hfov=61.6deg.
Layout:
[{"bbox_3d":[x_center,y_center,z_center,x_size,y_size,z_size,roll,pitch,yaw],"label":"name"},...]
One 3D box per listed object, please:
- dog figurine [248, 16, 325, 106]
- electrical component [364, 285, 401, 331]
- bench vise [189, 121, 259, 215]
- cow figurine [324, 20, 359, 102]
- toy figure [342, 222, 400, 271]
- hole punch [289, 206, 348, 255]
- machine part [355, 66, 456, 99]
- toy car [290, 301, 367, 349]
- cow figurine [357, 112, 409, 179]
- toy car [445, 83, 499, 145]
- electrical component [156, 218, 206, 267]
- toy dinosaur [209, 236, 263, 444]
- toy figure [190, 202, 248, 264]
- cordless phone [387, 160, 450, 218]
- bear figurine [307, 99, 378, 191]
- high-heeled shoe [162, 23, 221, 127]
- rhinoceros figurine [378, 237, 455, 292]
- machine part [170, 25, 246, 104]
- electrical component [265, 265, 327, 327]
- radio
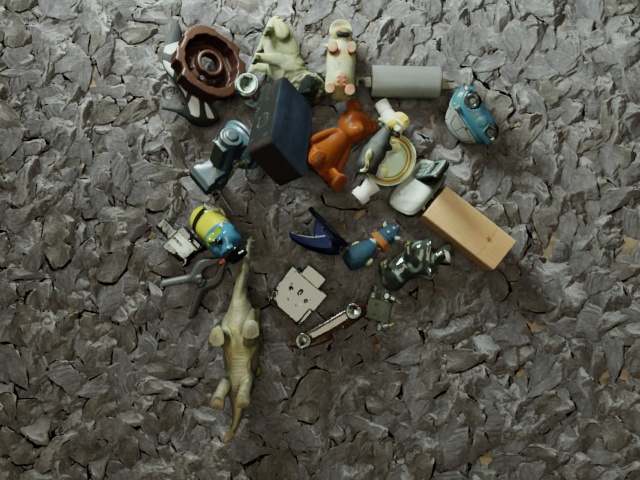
[{"bbox_3d":[-0.061,-0.436,1.308,0.190,0.121,0.172,21,92,-13],"label":"dog figurine"},{"bbox_3d":[0.149,0.169,1.302,0.078,0.045,0.102,20,88,-1],"label":"electrical component"},{"bbox_3d":[-0.185,-0.201,1.269,0.129,0.223,0.240,42,56,17],"label":"bench vise"},{"bbox_3d":[0.051,-0.427,1.282,0.086,0.127,0.194,1,90,0],"label":"cow figurine"},{"bbox_3d":[0.127,0.014,1.303,0.154,0.058,0.064,-34,95,-6],"label":"toy figure"},{"bbox_3d":[-0.003,-0.004,1.270,0.116,0.142,0.092,43,87,15],"label":"hole punch"},{"bbox_3d":[0.207,-0.383,1.305,0.243,0.079,0.079,2,88,1],"label":"machine part"},{"bbox_3d":[0.023,0.209,1.279,0.202,0.089,0.053,-31,84,-2],"label":"toy car"},{"bbox_3d":[0.145,-0.229,1.262,0.068,0.098,0.167,32,103,24],"label":"cow figurine"},{"bbox_3d":[0.359,-0.290,1.298,0.103,0.109,0.161,-29,100,21],"label":"toy car"},{"bbox_3d":[-0.346,0.002,1.308,0.119,0.048,0.075,43,88,2],"label":"electrical component"},{"bbox_3d":[-0.182,0.219,1.224,0.105,0.198,0.471,6,86,1],"label":"toy dinosaur"},{"bbox_3d":[-0.243,-0.016,1.262,0.089,0.082,0.180,-29,56,-12],"label":"toy figure"},{"bbox_3d":[0.239,-0.121,1.243,0.089,0.184,0.146,40,89,-3],"label":"cordless phone"},{"bbox_3d":[0.059,-0.231,1.280,0.196,0.132,0.120,-41,120,3],"label":"bear figurine"},{"bbox_3d":[-0.307,-0.402,1.310,0.145,0.086,0.248,5,90,-7],"label":"high-heeled shoe"},{"bbox_3d":[0.231,0.055,1.292,0.190,0.073,0.112,-30,87,0],"label":"rhinoceros figurine"},{"bbox_3d":[-0.266,-0.414,1.279,0.179,0.056,0.179,8,75,-32],"label":"machine part"},{"bbox_3d":[-0.049,0.126,1.299,0.115,0.058,0.134,39,89,-1],"label":"electrical component"},{"bbox_3d":[-0.087,-0.251,1.223,0.073,0.131,0.230,-18,49,30],"label":"radio"}]
